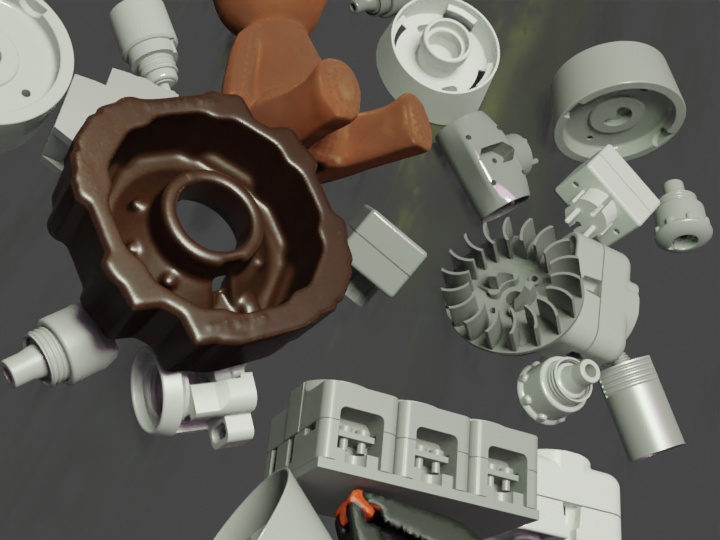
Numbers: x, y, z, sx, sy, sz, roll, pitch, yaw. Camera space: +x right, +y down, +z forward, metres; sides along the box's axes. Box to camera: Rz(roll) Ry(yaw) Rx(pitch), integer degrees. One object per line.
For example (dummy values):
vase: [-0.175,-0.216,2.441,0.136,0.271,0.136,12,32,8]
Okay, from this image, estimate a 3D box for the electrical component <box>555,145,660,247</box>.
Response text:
electrical component: [0.193,-0.051,0.877,0.065,0.047,0.077,49,53,0]

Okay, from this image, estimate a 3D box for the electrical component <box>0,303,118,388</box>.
electrical component: [-0.176,0.048,0.624,0.062,0.043,0.043,-27,82,-35]

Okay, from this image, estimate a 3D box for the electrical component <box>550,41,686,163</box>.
electrical component: [0.211,-0.144,0.899,0.108,0.108,0.060,11,56,-25]

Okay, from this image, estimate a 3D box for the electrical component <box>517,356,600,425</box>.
electrical component: [0.147,0.082,0.776,0.048,0.062,0.048,13,61,-24]

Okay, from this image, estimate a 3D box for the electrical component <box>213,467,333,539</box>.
electrical component: [-0.060,0.166,0.598,0.099,0.099,0.064,-41,96,-37]

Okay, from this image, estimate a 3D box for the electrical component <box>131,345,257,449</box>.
electrical component: [-0.102,0.069,0.647,0.057,0.058,0.078,-3,68,-33]

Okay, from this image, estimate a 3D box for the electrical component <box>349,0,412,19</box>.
electrical component: [0.017,-0.220,0.869,0.061,0.035,0.035,-27,82,-33]

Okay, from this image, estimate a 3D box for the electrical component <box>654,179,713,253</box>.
electrical component: [0.274,-0.049,0.924,0.048,0.048,0.062,16,53,-22]

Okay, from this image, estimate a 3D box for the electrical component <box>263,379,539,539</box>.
electrical component: [0.025,0.120,0.672,0.150,0.089,0.061,18,59,-21]

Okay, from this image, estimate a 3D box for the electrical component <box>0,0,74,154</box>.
electrical component: [-0.237,-0.122,0.661,0.108,0.060,0.108,13,61,-24]

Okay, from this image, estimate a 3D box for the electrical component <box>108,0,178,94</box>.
electrical component: [-0.145,-0.152,0.741,0.040,0.040,0.078,-13,74,-33]

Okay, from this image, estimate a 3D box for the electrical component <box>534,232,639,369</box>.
electrical component: [0.173,0.027,0.823,0.059,0.054,0.095,23,57,-18]

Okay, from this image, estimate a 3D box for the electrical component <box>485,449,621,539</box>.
electrical component: [0.129,0.159,0.733,0.095,0.054,0.059,18,59,-21]

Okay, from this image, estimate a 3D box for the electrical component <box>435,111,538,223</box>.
electrical component: [0.109,-0.085,0.849,0.079,0.043,0.077,-21,78,-35]

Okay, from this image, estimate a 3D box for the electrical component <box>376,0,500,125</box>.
electrical component: [0.063,-0.169,0.866,0.099,0.064,0.099,5,68,-13]

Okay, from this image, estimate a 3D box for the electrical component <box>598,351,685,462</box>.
electrical component: [0.210,0.100,0.815,0.043,0.043,0.081,-8,71,-32]

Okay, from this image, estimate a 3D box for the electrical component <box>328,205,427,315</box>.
electrical component: [0.000,0.000,0.733,0.047,0.083,0.075,40,92,-6]
